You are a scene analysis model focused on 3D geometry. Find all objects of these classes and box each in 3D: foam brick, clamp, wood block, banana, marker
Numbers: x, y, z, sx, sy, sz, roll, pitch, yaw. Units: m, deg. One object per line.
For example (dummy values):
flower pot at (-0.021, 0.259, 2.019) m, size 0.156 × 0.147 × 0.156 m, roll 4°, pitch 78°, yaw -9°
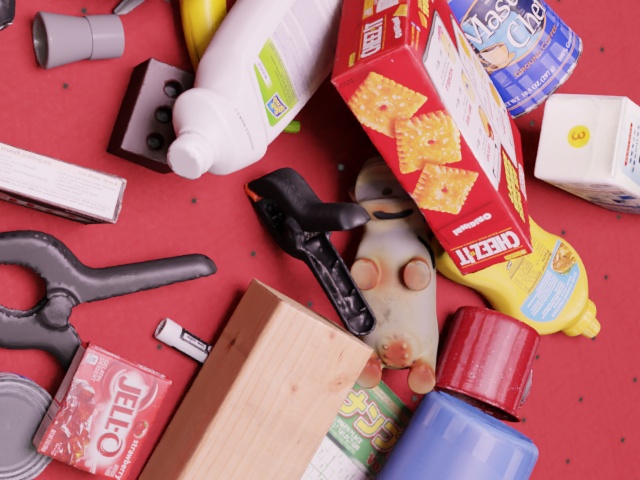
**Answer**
foam brick at (-0.130, -0.098, 0.851) m, size 0.053 × 0.051 × 0.078 m, roll 19°, pitch 84°, yaw -23°
clamp at (-0.006, 0.001, 0.860) m, size 0.039 × 0.172 × 0.120 m, roll -17°, pitch 120°, yaw -24°
wood block at (-0.058, 0.147, 0.853) m, size 0.090 × 0.091 × 0.206 m, roll 30°, pitch 89°, yaw -21°
banana at (-0.080, -0.166, 0.876) m, size 0.069 × 0.037 × 0.198 m, roll -36°, pitch 115°, yaw -36°
clamp at (-0.194, 0.044, 0.828) m, size 0.209 × 0.036 × 0.164 m, roll 33°, pitch 90°, yaw -17°
marker at (-0.084, 0.103, 0.896) m, size 0.121 × 0.020 × 0.020 m, roll 35°, pitch 78°, yaw -21°

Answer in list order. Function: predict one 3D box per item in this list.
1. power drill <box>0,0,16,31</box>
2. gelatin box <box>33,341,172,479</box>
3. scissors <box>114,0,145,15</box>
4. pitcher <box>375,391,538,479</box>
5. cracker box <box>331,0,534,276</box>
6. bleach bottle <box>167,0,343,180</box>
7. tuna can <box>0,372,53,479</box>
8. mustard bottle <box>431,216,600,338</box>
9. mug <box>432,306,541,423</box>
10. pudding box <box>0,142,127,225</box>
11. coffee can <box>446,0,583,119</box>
power drill at (-0.223, -0.271, 0.802) m, size 0.187 × 0.057 × 0.184 m, roll -32°, pitch 107°, yaw -21°
gelatin box at (-0.165, 0.131, 0.813) m, size 0.073 × 0.030 × 0.089 m, roll 28°, pitch 86°, yaw -23°
scissors at (-0.078, -0.239, 0.890) m, size 0.096 × 0.016 × 0.201 m, roll 37°, pitch 78°, yaw -21°
pitcher at (0.088, 0.258, 0.907) m, size 0.145 × 0.149 × 0.243 m, roll 28°, pitch 89°, yaw -14°
cracker box at (0.092, -0.102, 0.851) m, size 0.213 × 0.072 × 0.164 m, roll 54°, pitch 27°, yaw -32°
bleach bottle at (-0.047, -0.137, 0.818) m, size 0.102 × 0.068 × 0.250 m, roll 61°, pitch 41°, yaw -28°
tuna can at (-0.244, 0.145, 0.818) m, size 0.086 × 0.034 × 0.086 m, roll -1°, pitch 92°, yaw -24°
mustard bottle at (0.194, 0.033, 0.997) m, size 0.191 × 0.058 × 0.096 m, roll 38°, pitch 72°, yaw -20°
mug at (0.158, 0.116, 0.971) m, size 0.117 × 0.093 × 0.081 m, roll 31°, pitch 74°, yaw -36°
pudding box at (-0.211, -0.042, 0.796) m, size 0.113 × 0.090 × 0.039 m, roll 15°, pitch 85°, yaw -24°
coffee can at (0.148, -0.190, 0.945) m, size 0.140 × 0.103 × 0.102 m, roll 40°, pitch 76°, yaw -20°
